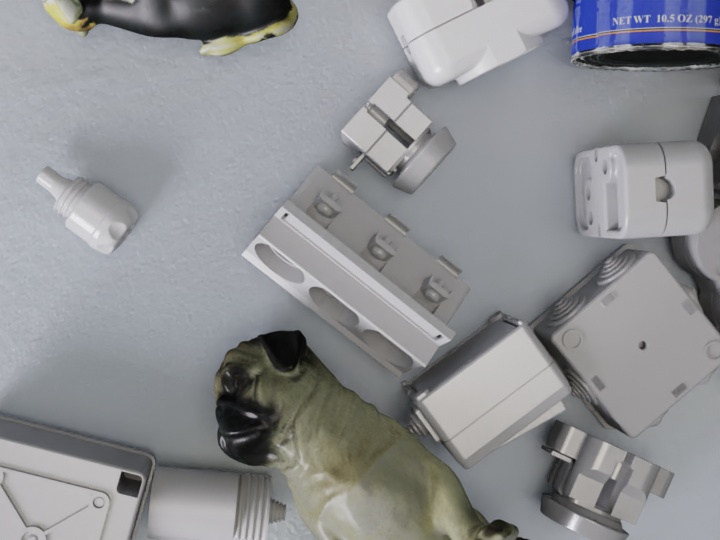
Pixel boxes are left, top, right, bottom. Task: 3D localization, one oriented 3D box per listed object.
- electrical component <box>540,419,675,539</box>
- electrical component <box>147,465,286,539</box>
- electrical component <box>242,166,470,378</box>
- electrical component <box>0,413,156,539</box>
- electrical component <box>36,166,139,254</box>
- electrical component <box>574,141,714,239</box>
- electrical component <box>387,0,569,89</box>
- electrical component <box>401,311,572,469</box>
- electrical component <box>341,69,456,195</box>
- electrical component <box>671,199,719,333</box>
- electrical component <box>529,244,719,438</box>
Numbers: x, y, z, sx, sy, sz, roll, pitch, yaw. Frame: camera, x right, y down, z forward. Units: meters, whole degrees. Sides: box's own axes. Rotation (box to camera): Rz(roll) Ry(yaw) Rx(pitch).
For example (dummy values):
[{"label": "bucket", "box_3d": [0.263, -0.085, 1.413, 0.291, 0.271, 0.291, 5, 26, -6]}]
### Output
[{"label": "electrical component", "box_3d": [0.147, 0.135, 0.669, 0.078, 0.058, 0.057, 25, 88, -7]}, {"label": "electrical component", "box_3d": [-0.085, 0.144, 0.652, 0.081, 0.043, 0.043, 6, 92, -6]}, {"label": "electrical component", "box_3d": [0.000, 0.000, 0.642, 0.121, 0.079, 0.063, 38, 67, -6]}, {"label": "electrical component", "box_3d": [-0.188, 0.151, 0.635, 0.109, 0.056, 0.108, 16, 92, -6]}, {"label": "electrical component", "box_3d": [-0.164, -0.039, 0.639, 0.061, 0.035, 0.035, 37, 89, -4]}, {"label": "electrical component", "box_3d": [0.170, -0.048, 0.641, 0.059, 0.095, 0.053, -3, 93, -6]}, {"label": "electrical component", "box_3d": [0.073, -0.150, 0.647, 0.095, 0.054, 0.059, -27, 95, -4]}, {"label": "electrical component", "box_3d": [0.072, 0.079, 0.655, 0.096, 0.062, 0.061, -36, 96, -3]}, {"label": "electrical component", "box_3d": [0.024, -0.079, 0.651, 0.055, 0.048, 0.066, 42, 88, 1]}, {"label": "electrical component", "box_3d": [0.248, 0.021, 0.659, 0.052, 0.074, 0.138, -28, 100, -5]}, {"label": "electrical component", "box_3d": [0.168, 0.044, 0.670, 0.100, 0.048, 0.099, -40, 96, -2]}]
